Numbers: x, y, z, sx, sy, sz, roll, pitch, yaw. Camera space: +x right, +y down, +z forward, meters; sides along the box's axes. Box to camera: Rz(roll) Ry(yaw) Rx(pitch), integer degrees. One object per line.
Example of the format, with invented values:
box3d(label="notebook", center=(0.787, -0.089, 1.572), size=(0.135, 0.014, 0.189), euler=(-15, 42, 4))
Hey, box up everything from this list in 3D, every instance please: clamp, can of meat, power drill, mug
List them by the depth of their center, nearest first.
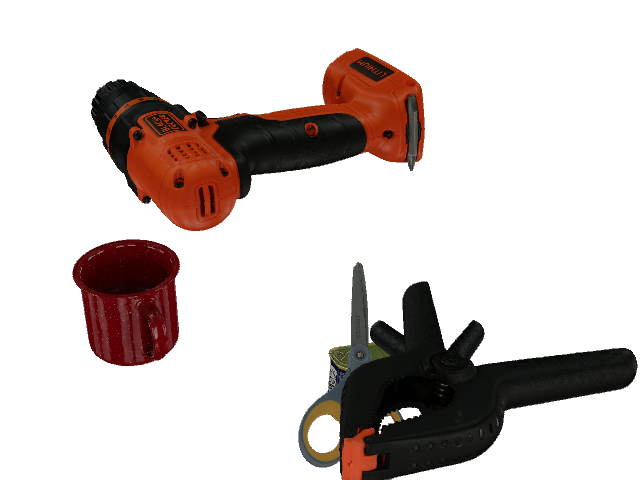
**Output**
box3d(label="clamp", center=(0.070, 0.083, 0.644), size=(0.165, 0.036, 0.209), euler=(21, 30, 39))
box3d(label="power drill", center=(-0.042, -0.074, 0.685), size=(0.187, 0.057, 0.185), euler=(-17, 33, -20))
box3d(label="mug", center=(-0.162, 0.062, 0.942), size=(0.093, 0.081, 0.117), euler=(-19, 36, -28))
box3d(label="clamp", center=(0.127, 0.125, 1.071), size=(0.120, 0.039, 0.171), euler=(-9, 29, -9))
box3d(label="can of meat", center=(0.059, 0.184, 1.389), size=(0.102, 0.084, 0.057), euler=(-5, 25, -22))

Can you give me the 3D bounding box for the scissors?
box3d(label="scissors", center=(0.015, 0.107, 0.884), size=(0.096, 0.202, 0.016), euler=(-9, -34, -13))
